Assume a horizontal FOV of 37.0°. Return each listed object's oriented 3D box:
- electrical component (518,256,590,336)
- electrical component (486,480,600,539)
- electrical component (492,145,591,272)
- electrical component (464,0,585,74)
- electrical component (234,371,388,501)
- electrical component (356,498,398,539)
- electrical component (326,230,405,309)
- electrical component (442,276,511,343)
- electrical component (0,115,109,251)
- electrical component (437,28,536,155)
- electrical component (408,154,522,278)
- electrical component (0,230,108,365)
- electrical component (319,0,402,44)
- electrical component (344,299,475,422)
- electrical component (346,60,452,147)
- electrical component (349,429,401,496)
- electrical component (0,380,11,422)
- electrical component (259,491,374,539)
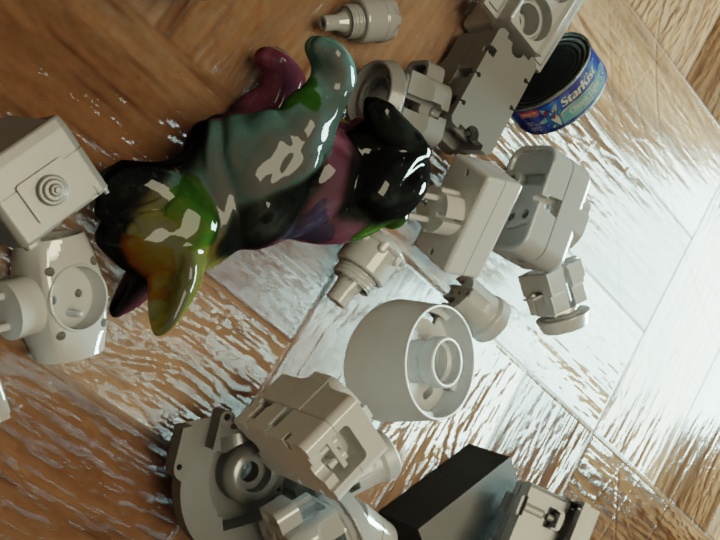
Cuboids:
[{"bbox_3d":[0.171,0.024,0.932,0.066,0.048,0.055,-22,100,-32],"label":"electrical component"},{"bbox_3d":[0.131,0.232,0.842,0.063,0.079,0.121,26,78,-5],"label":"electrical component"},{"bbox_3d":[0.152,-0.049,0.904,0.059,0.054,0.095,27,79,-35],"label":"electrical component"},{"bbox_3d":[0.141,-0.231,0.872,0.079,0.063,0.121,43,70,-31],"label":"electrical component"},{"bbox_3d":[-0.031,0.105,0.706,0.056,0.089,0.050,-43,117,-24],"label":"electrical component"},{"bbox_3d":[-0.036,0.230,0.799,0.074,0.052,0.138,44,70,-30],"label":"electrical component"},{"bbox_3d":[0.000,0.000,0.807,0.048,0.048,0.062,45,77,-30],"label":"electrical component"},{"bbox_3d":[0.095,0.031,0.881,0.046,0.040,0.040,41,71,-25],"label":"electrical component"},{"bbox_3d":[-0.197,-0.054,0.627,0.062,0.096,0.061,-42,114,-25],"label":"electrical component"},{"bbox_3d":[0.088,-0.139,0.847,0.050,0.056,0.089,38,73,-32],"label":"electrical component"},{"bbox_3d":[0.069,-0.044,0.832,0.076,0.047,0.083,9,114,-36],"label":"electrical component"},{"bbox_3d":[-0.200,0.020,0.660,0.079,0.044,0.077,-19,106,-47],"label":"electrical component"},{"bbox_3d":[-0.002,-0.183,0.792,0.061,0.035,0.035,-13,102,-32],"label":"electrical component"},{"bbox_3d":[0.043,0.072,0.847,0.099,0.064,0.099,2,88,-48],"label":"electrical component"},{"bbox_3d":[0.027,-0.123,0.806,0.057,0.058,0.078,16,85,-39],"label":"electrical component"},{"bbox_3d":[0.002,0.150,0.827,0.046,0.040,0.040,-25,109,-26],"label":"electrical component"},{"bbox_3d":[-0.261,0.069,0.615,0.096,0.062,0.061,-23,108,-32],"label":"electrical component"},{"bbox_3d":[-0.028,0.183,0.737,0.057,0.058,0.078,-28,111,-27],"label":"electrical component"}]
